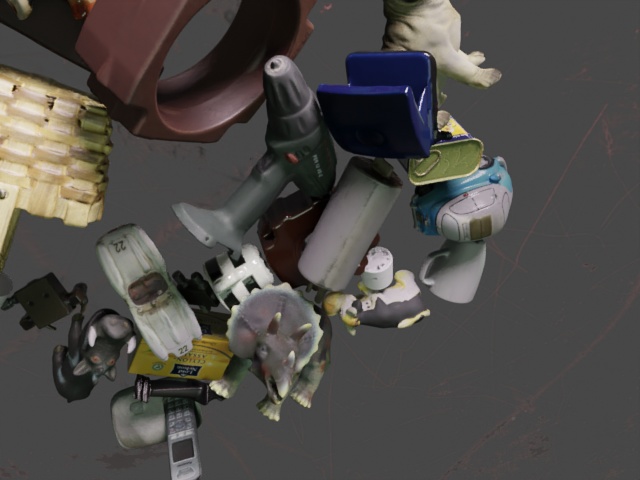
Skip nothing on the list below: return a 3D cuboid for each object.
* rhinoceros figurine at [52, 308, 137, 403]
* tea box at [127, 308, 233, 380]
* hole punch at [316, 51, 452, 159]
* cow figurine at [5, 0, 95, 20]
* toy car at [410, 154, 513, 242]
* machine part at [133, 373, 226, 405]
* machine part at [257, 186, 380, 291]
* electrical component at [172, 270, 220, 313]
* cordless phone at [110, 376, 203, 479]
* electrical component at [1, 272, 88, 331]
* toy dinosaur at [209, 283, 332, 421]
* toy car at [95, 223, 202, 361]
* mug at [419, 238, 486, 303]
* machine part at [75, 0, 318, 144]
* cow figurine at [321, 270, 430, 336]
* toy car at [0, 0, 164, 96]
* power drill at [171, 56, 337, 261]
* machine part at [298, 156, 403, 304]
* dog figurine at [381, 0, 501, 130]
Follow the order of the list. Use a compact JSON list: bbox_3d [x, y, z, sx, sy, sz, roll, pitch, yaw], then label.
[{"bbox_3d":[-0.330,0.163,0.775,0.073,0.112,0.190,25,125,-31],"label":"rhinoceros figurine"},{"bbox_3d":[-0.205,0.162,0.844,0.169,0.068,0.098,11,123,-27],"label":"tea box"},{"bbox_3d":[0.066,-0.137,0.590,0.142,0.092,0.115,7,129,26],"label":"hole punch"},{"bbox_3d":[-0.222,-0.257,0.456,0.195,0.086,0.127,-43,126,-15],"label":"cow figurine"},{"bbox_3d":[0.221,-0.049,0.796,0.162,0.103,0.109,-20,130,-5],"label":"toy car"},{"bbox_3d":[-0.221,0.236,0.850,0.139,0.084,0.039,13,87,-32],"label":"machine part"},{"bbox_3d":[-0.002,-0.002,0.789,0.179,0.056,0.179,-8,129,-11],"label":"machine part"},{"bbox_3d":[-0.177,0.078,0.795,0.063,0.021,0.093,2,139,28],"label":"electrical component"},{"bbox_3d":[-0.262,0.323,0.880,0.147,0.184,0.088,-13,135,-9],"label":"cordless phone"},{"bbox_3d":[-0.375,0.087,0.744,0.102,0.045,0.078,-33,102,6],"label":"electrical component"},{"bbox_3d":[-0.038,0.159,0.836,0.192,0.131,0.404,-62,164,7],"label":"toy dinosaur"},{"bbox_3d":[-0.230,0.074,0.730,0.073,0.056,0.201,-31,108,-20],"label":"toy car"},{"bbox_3d":[0.219,0.038,0.888,0.109,0.081,0.107,9,113,-18],"label":"mug"},{"bbox_3d":[-0.110,-0.195,0.512,0.201,0.087,0.201,-51,166,22],"label":"machine part"},{"bbox_3d":[0.091,0.115,0.889,0.167,0.098,0.068,-12,137,-9],"label":"cow figurine"},{"bbox_3d":[-0.256,-0.210,0.534,0.202,0.053,0.089,26,96,-35],"label":"toy car"},{"bbox_3d":[-0.073,-0.082,0.629,0.207,0.086,0.231,-50,156,-2],"label":"power drill"},{"bbox_3d":[0.037,-0.020,0.703,0.079,0.079,0.243,12,118,-27],"label":"machine part"},{"bbox_3d":[0.090,-0.227,0.623,0.172,0.121,0.190,-42,115,12],"label":"dog figurine"}]
